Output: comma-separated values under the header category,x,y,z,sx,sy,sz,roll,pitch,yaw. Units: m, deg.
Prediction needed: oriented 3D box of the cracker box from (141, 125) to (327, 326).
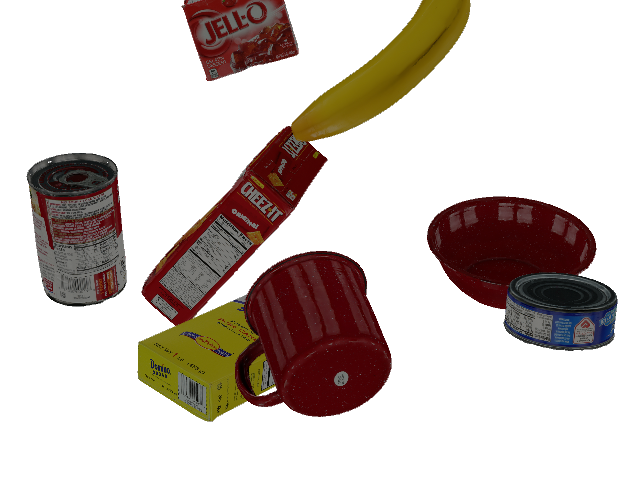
category,x,y,z,sx,sy,sz,roll,pitch,yaw
cracker box,-0.100,-0.018,1.229,0.214,0.072,0.164,-46,7,26

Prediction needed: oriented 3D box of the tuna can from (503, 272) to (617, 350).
category,x,y,z,sx,sy,sz,roll,pitch,yaw
tuna can,0.188,0.054,0.836,0.086,0.034,0.086,1,18,-1

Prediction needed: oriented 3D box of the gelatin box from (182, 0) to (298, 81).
category,x,y,z,sx,sy,sz,roll,pitch,yaw
gelatin box,-0.072,-0.192,0.964,0.089,0.073,0.030,-15,24,5

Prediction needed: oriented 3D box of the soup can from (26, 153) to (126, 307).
category,x,y,z,sx,sy,sz,roll,pitch,yaw
soup can,-0.188,-0.008,0.832,0.068,0.102,0.068,0,30,0

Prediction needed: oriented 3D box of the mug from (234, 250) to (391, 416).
category,x,y,z,sx,sy,sz,roll,pitch,yaw
mug,-0.010,0.074,0.749,0.117,0.081,0.093,-32,-46,9

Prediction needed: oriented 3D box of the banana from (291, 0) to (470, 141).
category,x,y,z,sx,sy,sz,roll,pitch,yaw
banana,0.058,-0.139,0.795,0.070,0.197,0.037,12,-34,48

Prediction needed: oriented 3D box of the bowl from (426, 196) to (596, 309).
category,x,y,z,sx,sy,sz,roll,pitch,yaw
bowl,0.184,0.019,1.042,0.162,0.055,0.162,-1,33,0

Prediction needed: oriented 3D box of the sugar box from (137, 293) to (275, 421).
category,x,y,z,sx,sy,sz,roll,pitch,yaw
sugar box,-0.067,0.094,0.956,0.093,0.048,0.175,25,34,34
